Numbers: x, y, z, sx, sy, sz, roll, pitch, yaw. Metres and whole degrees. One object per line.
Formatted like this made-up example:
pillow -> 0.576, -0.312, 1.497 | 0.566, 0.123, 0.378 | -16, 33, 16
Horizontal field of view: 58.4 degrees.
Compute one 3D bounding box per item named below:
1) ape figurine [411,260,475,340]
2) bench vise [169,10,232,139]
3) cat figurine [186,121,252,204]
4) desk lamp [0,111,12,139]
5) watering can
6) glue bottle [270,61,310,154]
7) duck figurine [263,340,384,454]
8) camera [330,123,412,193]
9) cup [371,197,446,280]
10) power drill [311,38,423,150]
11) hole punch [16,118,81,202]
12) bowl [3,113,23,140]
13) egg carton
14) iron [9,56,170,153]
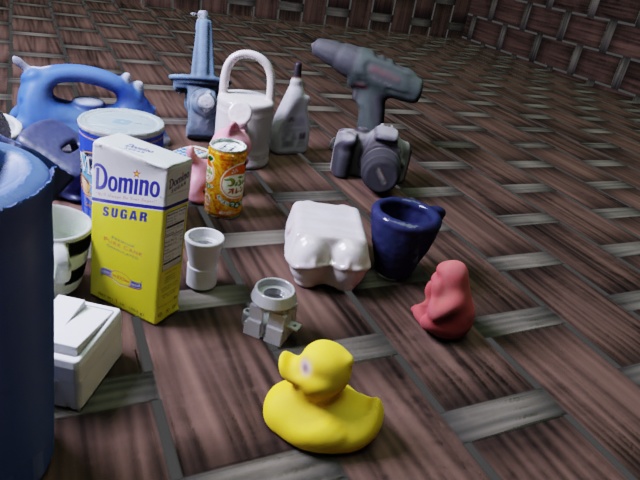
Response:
ape figurine -> 0.143, 0.063, 0.651 | 0.076, 0.092, 0.078 | 24, 30, 24
bench vise -> -0.213, -0.315, 1.100 | 0.122, 0.220, 0.206 | -10, 34, -33
cat figurine -> -0.154, -0.128, 0.878 | 0.067, 0.118, 0.128 | 31, 34, 34
desk lamp -> -0.424, -0.080, 0.589 | 0.202, 0.213, 0.118 | 22, 30, 21
watering can -> -0.127, -0.226, 0.991 | 0.101, 0.194, 0.172 | -3, 30, -23
glue bottle -> -0.050, -0.249, 1.082 | 0.078, 0.173, 0.037 | -9, 33, -32
duck figurine -> 0.007, 0.127, 0.490 | 0.104, 0.086, 0.077 | 14, 28, 6
camera -> 0.094, -0.148, 1.021 | 0.143, 0.101, 0.137 | 10, 28, -1
cup -> 0.114, 0.000, 0.756 | 0.118, 0.095, 0.091 | -12, 35, -37
power drill -> 0.082, -0.279, 1.147 | 0.229, 0.208, 0.075 | 10, 28, -1
hole punch -> -0.360, -0.117, 0.813 | 0.101, 0.091, 0.108 | 11, 28, 0
bowl -> -0.505, -0.127, 0.800 | 0.167, 0.075, 0.167 | 8, 28, -4
egg carton -> 0.007, 0.003, 0.741 | 0.107, 0.069, 0.150 | 6, 28, -8
iron -> -0.381, -0.229, 0.963 | 0.259, 0.141, 0.118 | -4, 31, -26
